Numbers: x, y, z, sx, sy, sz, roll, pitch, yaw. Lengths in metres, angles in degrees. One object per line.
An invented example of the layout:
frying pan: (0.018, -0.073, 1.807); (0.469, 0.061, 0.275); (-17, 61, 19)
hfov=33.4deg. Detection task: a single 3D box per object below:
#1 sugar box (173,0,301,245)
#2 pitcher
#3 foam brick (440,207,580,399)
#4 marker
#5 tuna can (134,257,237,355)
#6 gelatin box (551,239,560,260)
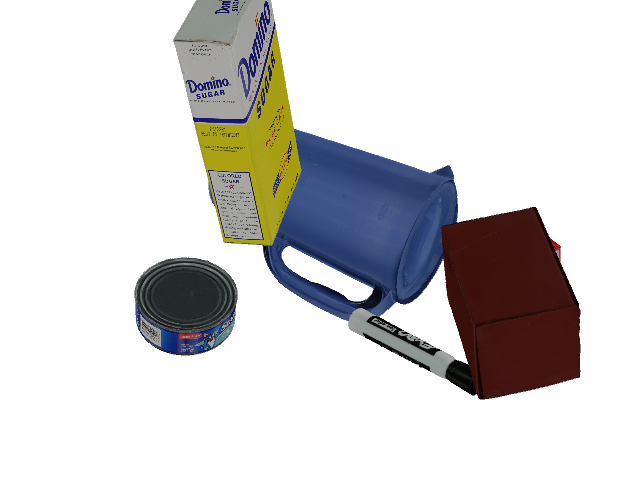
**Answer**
sugar box: (-0.054, -0.091, 0.757); (0.048, 0.176, 0.093); (5, 44, 13)
pitcher: (0.005, -0.030, 1.084); (0.243, 0.145, 0.149); (23, 27, 23)
foam brick: (0.093, 0.030, 0.530); (0.051, 0.053, 0.078); (-10, 40, 1)
marker: (0.070, 0.080, 0.769); (0.121, 0.020, 0.020); (26, 17, 39)
tuna can: (-0.113, 0.056, 0.900); (0.086, 0.034, 0.086); (4, 42, -4)
gelatin box: (0.221, 0.031, 1.122); (0.030, 0.089, 0.073); (-14, 29, -15)
